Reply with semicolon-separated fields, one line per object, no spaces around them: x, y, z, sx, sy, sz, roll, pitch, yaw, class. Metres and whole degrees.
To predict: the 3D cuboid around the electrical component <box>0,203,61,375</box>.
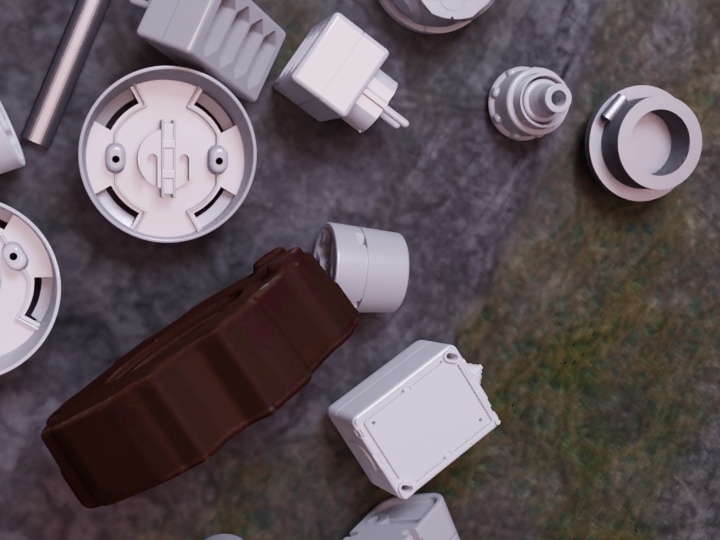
-0.218;0.008;0.601;0.099;0.064;0.099;-1;95;-15;electrical component

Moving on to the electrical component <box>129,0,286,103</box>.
-0.098;-0.141;0.619;0.076;0.083;0.047;24;88;23;electrical component

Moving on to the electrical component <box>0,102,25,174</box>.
-0.221;-0.075;0.599;0.047;0.055;0.055;-23;100;-8;electrical component

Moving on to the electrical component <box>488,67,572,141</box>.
0.112;-0.106;0.677;0.048;0.062;0.048;-1;95;-14;electrical component

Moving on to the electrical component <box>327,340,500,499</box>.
0.036;0.088;0.680;0.096;0.061;0.061;-35;103;-17;electrical component

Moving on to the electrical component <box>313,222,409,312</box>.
0.000;0.000;0.663;0.047;0.055;0.055;4;94;-18;electrical component

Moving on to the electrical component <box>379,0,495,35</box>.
0.050;-0.187;0.659;0.080;0.051;0.080;-1;95;-14;electrical component

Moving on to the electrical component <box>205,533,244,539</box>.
-0.078;0.192;0.646;0.043;0.081;0.043;-1;95;-14;electrical component

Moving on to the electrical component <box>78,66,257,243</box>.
-0.112;-0.065;0.622;0.099;0.064;0.099;-2;96;-14;electrical component

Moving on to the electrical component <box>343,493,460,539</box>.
0.023;0.189;0.667;0.095;0.054;0.059;-34;106;-50;electrical component

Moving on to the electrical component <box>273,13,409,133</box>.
-0.004;-0.109;0.645;0.077;0.066;0.047;35;86;-15;electrical component
